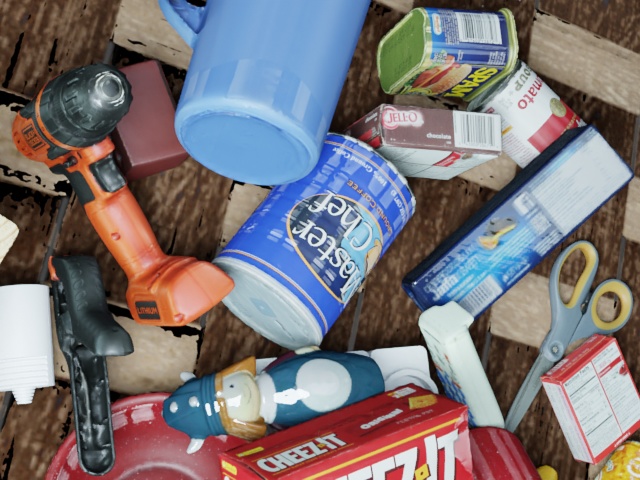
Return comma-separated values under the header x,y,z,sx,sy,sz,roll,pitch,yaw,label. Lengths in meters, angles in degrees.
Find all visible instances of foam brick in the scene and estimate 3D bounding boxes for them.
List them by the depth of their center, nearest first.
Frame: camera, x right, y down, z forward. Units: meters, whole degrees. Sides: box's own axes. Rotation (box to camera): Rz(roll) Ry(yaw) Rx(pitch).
x,y,z,sx,sy,sz,roll,pitch,yaw,label
-0.139,-0.089,0.815,0.051,0.053,0.078,-21,86,-25,foam brick

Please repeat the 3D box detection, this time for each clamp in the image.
x,y,z,sx,sy,sz,roll,pitch,yaw,label
-0.162,0.075,0.737,0.039,0.172,0.120,5,116,-24,clamp

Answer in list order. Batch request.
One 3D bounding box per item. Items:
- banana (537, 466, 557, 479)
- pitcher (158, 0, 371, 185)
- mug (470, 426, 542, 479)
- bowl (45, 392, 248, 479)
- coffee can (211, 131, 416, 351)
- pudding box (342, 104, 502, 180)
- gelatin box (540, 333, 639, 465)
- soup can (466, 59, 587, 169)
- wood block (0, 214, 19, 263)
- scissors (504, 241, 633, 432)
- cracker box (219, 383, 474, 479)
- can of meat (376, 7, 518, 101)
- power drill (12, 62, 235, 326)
x,y,z,sx,sy,sz,roll,pitch,yaw,label
0.159,0.281,0.870,0.069,0.037,0.198,18,73,-38,banana
-0.039,-0.171,0.813,0.145,0.149,0.242,48,47,-47,pitcher
0.126,0.209,0.837,0.093,0.081,0.117,33,110,-35,mug
-0.112,0.191,0.747,0.162,0.055,0.162,6,58,-9,bowl
-0.005,0.001,0.823,0.102,0.103,0.140,42,66,-10,coffee can
0.081,-0.080,0.884,0.113,0.090,0.039,4,79,-23,pudding box
0.238,0.138,0.927,0.073,0.030,0.089,-33,105,-25,gelatin box
0.188,-0.102,0.946,0.102,0.069,0.068,43,66,-8,soup can
-0.257,0.028,0.655,0.090,0.206,0.090,32,68,-14,wood block
0.223,0.098,0.945,0.096,0.016,0.201,25,70,-16,scissors
0.030,0.225,0.717,0.163,0.072,0.214,-15,106,-33,cracker box
0.105,-0.158,0.906,0.083,0.102,0.057,-1,78,-21,can of meat
-0.136,-0.030,0.742,0.057,0.185,0.187,-35,103,-24,power drill
